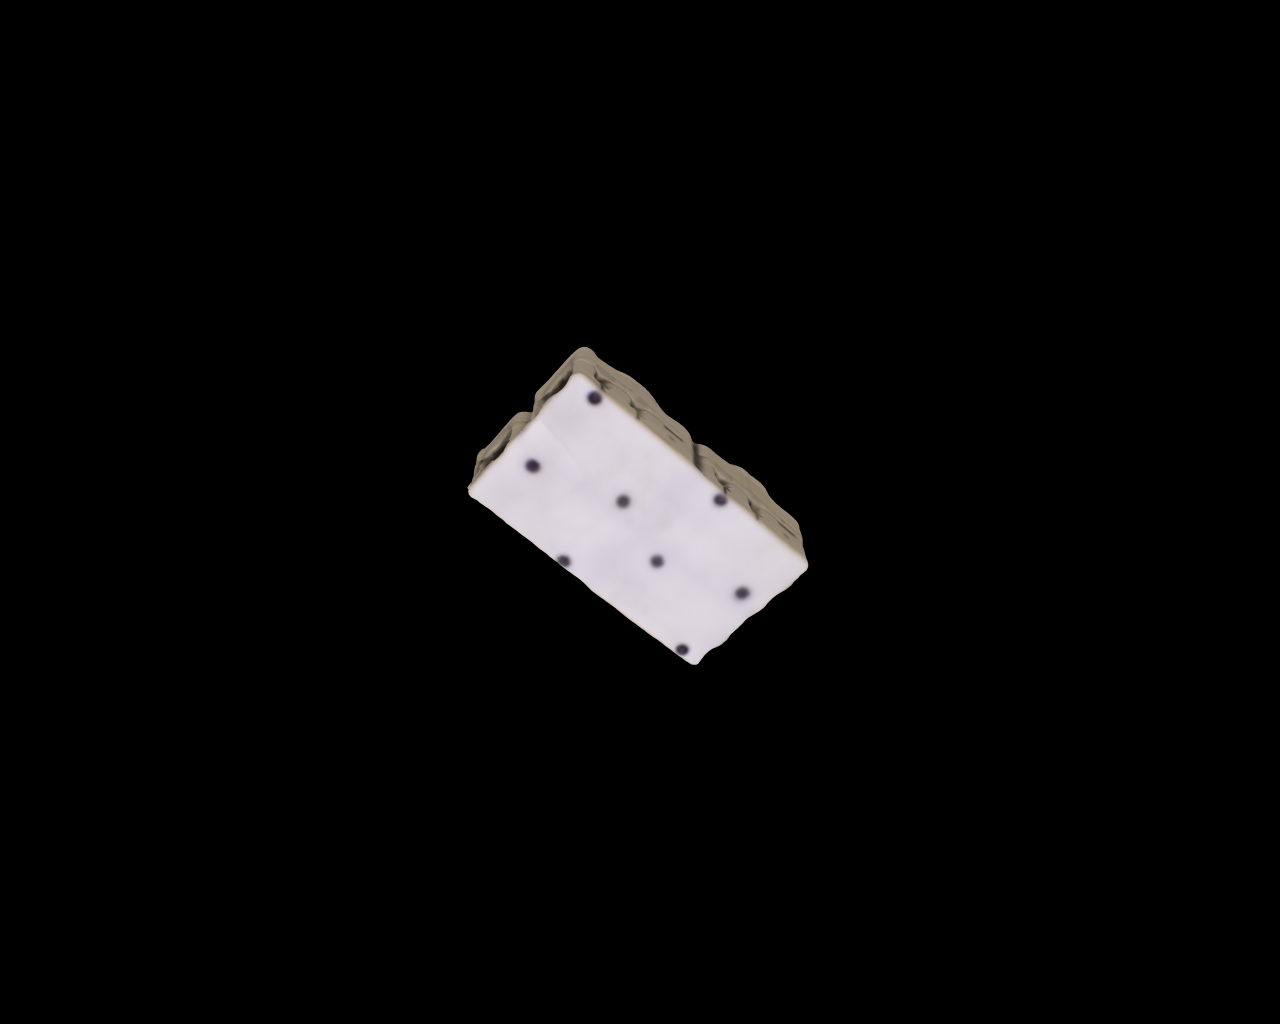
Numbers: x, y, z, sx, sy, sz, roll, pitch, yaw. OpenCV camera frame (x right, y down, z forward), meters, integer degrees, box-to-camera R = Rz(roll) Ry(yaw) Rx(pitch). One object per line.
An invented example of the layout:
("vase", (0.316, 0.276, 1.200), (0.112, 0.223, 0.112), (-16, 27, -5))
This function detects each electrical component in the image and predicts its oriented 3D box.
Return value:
("electrical component", (0.001, -0.003, 0.650), (0.186, 0.105, 0.060), (38, 22, -18))
